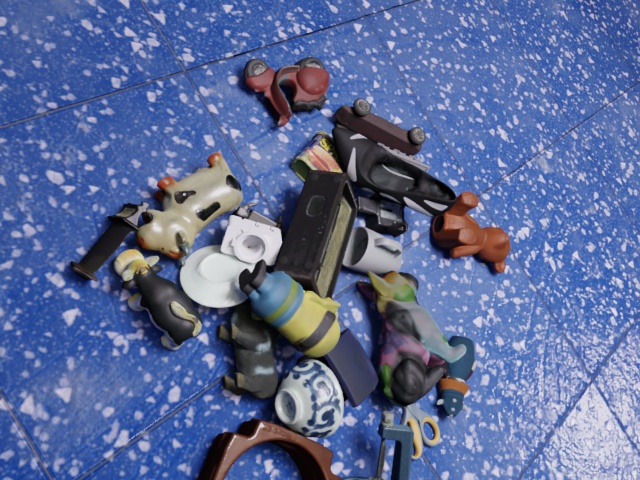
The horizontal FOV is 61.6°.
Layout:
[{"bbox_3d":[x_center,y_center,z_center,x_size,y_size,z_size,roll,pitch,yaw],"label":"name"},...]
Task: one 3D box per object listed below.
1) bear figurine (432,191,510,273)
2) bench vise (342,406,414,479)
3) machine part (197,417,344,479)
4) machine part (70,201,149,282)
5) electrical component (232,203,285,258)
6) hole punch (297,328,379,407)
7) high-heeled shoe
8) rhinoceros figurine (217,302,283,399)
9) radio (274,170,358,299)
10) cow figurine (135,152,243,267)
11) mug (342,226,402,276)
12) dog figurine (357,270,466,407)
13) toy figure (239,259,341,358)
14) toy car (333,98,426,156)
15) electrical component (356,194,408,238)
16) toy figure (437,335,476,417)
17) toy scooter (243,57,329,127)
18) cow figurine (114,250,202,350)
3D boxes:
[{"bbox_3d":[0.341,-0.008,1.135,0.196,0.132,0.120,19,69,-16],"label":"bear figurine"},{"bbox_3d":[0.116,0.395,0.850,0.224,0.129,0.240,8,86,-7],"label":"bench vise"},{"bbox_3d":[-0.080,0.379,0.778,0.201,0.087,0.201,29,60,-16],"label":"machine part"},{"bbox_3d":[-0.313,-0.002,0.801,0.039,0.084,0.139,49,61,-36],"label":"machine part"},{"bbox_3d":[-0.107,-0.020,0.937,0.102,0.045,0.078,24,90,-17],"label":"electrical component"},{"bbox_3d":[0.043,0.216,0.908,0.116,0.092,0.142,-29,84,-38],"label":"hole punch"},{"bbox_3d":[0.135,-0.128,0.986,0.248,0.145,0.086,39,72,-20],"label":"high-heeled shoe"},{"bbox_3d":[-0.101,0.155,0.856,0.112,0.073,0.190,7,69,-26],"label":"rhinoceros figurine"},{"bbox_3d":[-0.002,-0.003,0.930,0.073,0.131,0.229,7,60,18],"label":"radio"},{"bbox_3d":[-0.208,-0.045,0.865,0.195,0.085,0.127,-36,84,-31],"label":"cow figurine"},{"bbox_3d":[0.110,0.023,1.009,0.107,0.109,0.081,22,55,-35],"label":"mug"},{"bbox_3d":[0.134,0.159,0.961,0.191,0.108,0.219,-39,80,-20],"label":"dog figurine"},{"bbox_3d":[-0.046,0.109,0.821,0.180,0.082,0.089,40,57,-26],"label":"toy figure"},{"bbox_3d":[0.124,-0.231,1.116,0.202,0.089,0.053,23,63,-19],"label":"toy car"},{"bbox_3d":[0.116,-0.053,1.069,0.119,0.048,0.075,7,68,-27],"label":"electrical component"},{"bbox_3d":[0.261,0.262,1.030,0.057,0.064,0.154,49,52,-52],"label":"toy figure"},{"bbox_3d":[-0.054,-0.283,1.044,0.184,0.075,0.135,-10,77,-28],"label":"toy scooter"},{"bbox_3d":[-0.241,0.081,0.791,0.068,0.098,0.167,-41,95,-27],"label":"cow figurine"}]
